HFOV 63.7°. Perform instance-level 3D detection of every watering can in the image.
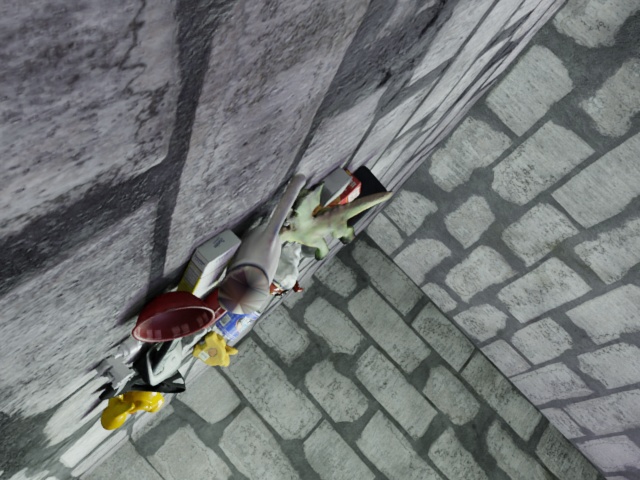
[{"bbox_3d":[-0.131,0.023,1.136,0.340,0.103,0.230,-56,-166,37],"label":"watering can"}]

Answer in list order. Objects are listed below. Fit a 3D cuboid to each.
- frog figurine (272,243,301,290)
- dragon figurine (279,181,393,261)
[{"bbox_3d":[-0.115,0.086,1.766,0.161,0.121,0.138,-51,-152,-11],"label":"frog figurine"},{"bbox_3d":[0.004,-0.067,1.336,0.411,0.124,0.239,-35,154,-3],"label":"dragon figurine"}]
